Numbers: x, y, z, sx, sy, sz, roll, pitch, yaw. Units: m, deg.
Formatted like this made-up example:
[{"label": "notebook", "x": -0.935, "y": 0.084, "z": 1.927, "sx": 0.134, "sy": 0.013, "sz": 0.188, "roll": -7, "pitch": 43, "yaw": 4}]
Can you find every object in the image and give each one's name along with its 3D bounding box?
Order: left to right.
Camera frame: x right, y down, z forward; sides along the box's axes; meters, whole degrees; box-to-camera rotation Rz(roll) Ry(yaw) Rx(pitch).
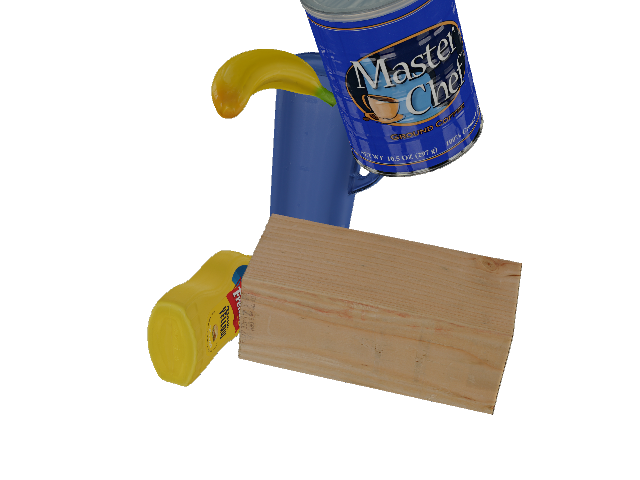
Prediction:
[{"label": "mustard bottle", "x": -0.106, "y": 0.064, "z": 1.108, "sx": 0.058, "sy": 0.096, "sz": 0.191, "roll": 12, "pitch": 29, "yaw": 21}, {"label": "banana", "x": -0.050, "y": -0.145, "z": 0.966, "sx": 0.070, "sy": 0.037, "sz": 0.197, "roll": 36, "pitch": 27, "yaw": 19}, {"label": "pitcher", "x": 0.007, "y": -0.116, "z": 1.397, "sx": 0.144, "sy": 0.243, "sz": 0.149, "roll": -1, "pitch": 23, "yaw": -18}, {"label": "wood block", "x": 0.047, "y": 0.057, "z": 0.849, "sx": 0.206, "sy": 0.090, "sz": 0.090, "roll": 11, "pitch": 38, "yaw": 8}, {"label": "coffee can", "x": 0.053, "y": -0.131, "z": 0.762, "sx": 0.103, "sy": 0.140, "sz": 0.103, "roll": -13, "pitch": 40, "yaw": 11}]
